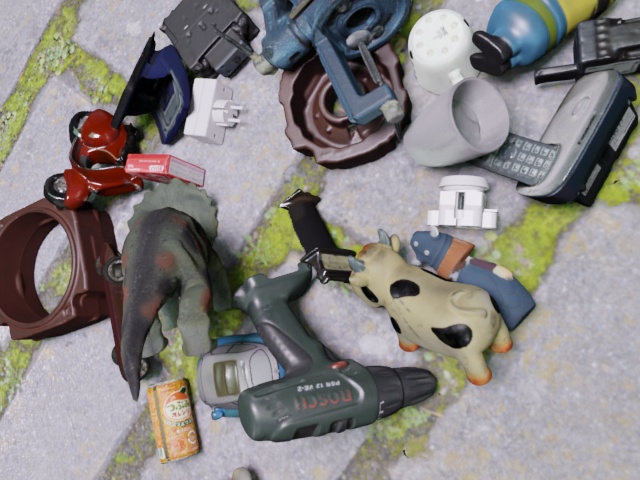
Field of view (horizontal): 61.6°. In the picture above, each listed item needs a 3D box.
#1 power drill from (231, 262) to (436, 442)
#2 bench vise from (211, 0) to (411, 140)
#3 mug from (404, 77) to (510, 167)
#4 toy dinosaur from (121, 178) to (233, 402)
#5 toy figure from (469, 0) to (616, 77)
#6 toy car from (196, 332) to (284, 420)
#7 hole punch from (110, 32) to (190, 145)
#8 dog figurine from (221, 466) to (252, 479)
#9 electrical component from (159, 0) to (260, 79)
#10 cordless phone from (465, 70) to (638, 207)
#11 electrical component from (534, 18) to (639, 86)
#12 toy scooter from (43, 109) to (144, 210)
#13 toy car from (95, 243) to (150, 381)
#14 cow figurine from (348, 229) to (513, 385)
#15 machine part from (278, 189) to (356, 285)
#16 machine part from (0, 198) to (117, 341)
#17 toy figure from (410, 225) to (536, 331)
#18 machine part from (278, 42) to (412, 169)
[{"bbox_3d":[-0.001,0.128,0.636,0.207,0.232,0.086,63,151,27],"label":"power drill"},{"bbox_3d":[0.020,-0.223,0.619,0.224,0.128,0.240,-28,72,17],"label":"bench vise"},{"bbox_3d":[0.149,-0.132,0.606,0.080,0.107,0.109,43,64,-15],"label":"mug"},{"bbox_3d":[-0.179,0.025,0.634,0.131,0.405,0.192,-18,98,-7],"label":"toy dinosaur"},{"bbox_3d":[0.251,-0.252,0.598,0.180,0.082,0.089,-44,90,-7],"label":"toy figure"},{"bbox_3d":[-0.099,0.174,0.686,0.162,0.103,0.109,-11,81,22],"label":"toy car"},{"bbox_3d":[-0.238,-0.214,0.785,0.142,0.092,0.116,-40,37,52],"label":"hole punch"},{"bbox_3d":[-0.174,0.377,0.702,0.191,0.121,0.172,-5,47,38],"label":"dog figurine"},{"bbox_3d":[-0.158,-0.304,0.791,0.115,0.058,0.134,-45,70,13],"label":"electrical component"},{"bbox_3d":[0.238,-0.125,0.606,0.184,0.088,0.146,31,96,41],"label":"cordless phone"},{"bbox_3d":[0.297,-0.203,0.587,0.119,0.074,0.047,-3,83,25],"label":"electrical component"},{"bbox_3d":[-0.321,-0.121,0.813,0.135,0.075,0.184,5,59,4],"label":"toy scooter"},{"bbox_3d":[-0.276,0.102,0.760,0.089,0.053,0.202,5,103,62],"label":"toy car"},{"bbox_3d":[0.106,0.065,0.596,0.085,0.127,0.195,-39,35,-25],"label":"cow figurine"},{"bbox_3d":[-0.001,-0.002,0.687,0.039,0.084,0.139,-48,59,35],"label":"machine part"},{"bbox_3d":[-0.420,0.044,0.839,0.202,0.087,0.201,-20,77,20],"label":"machine part"},{"bbox_3d":[0.170,0.040,0.617,0.155,0.057,0.064,42,100,23],"label":"toy figure"},{"bbox_3d":[0.033,-0.178,0.699,0.180,0.056,0.179,-2,83,20],"label":"machine part"}]
